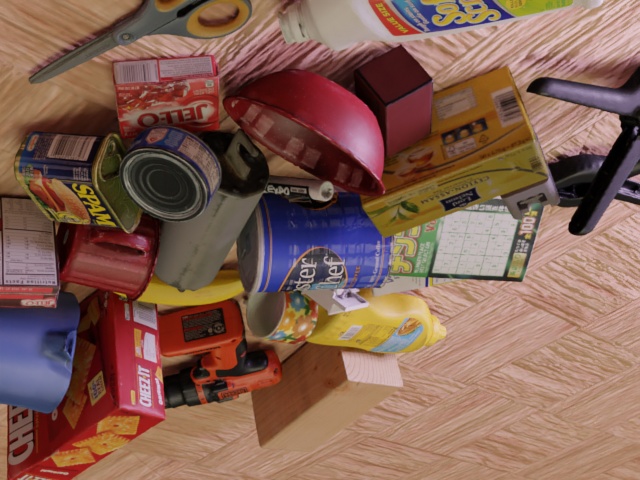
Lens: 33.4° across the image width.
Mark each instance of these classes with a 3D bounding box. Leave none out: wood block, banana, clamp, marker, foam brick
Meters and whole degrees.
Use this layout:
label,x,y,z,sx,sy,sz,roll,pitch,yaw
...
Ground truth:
label,x,y,z,sx,sy,sz,roll,pitch,yaw
wood block,0.004,0.196,1.410,0.090,0.090,0.206,13,140,-34
banana,-0.162,0.044,1.171,0.197,0.037,0.070,1,136,-19
clamp,0.294,-0.122,1.009,0.210,0.036,0.164,-34,117,-8
clamp,0.310,-0.061,1.153,0.171,0.039,0.120,-8,143,6
marker,-0.036,-0.052,1.020,0.121,0.020,0.020,10,169,45
foam brick,0.066,-0.123,0.953,0.051,0.053,0.078,-30,152,-14

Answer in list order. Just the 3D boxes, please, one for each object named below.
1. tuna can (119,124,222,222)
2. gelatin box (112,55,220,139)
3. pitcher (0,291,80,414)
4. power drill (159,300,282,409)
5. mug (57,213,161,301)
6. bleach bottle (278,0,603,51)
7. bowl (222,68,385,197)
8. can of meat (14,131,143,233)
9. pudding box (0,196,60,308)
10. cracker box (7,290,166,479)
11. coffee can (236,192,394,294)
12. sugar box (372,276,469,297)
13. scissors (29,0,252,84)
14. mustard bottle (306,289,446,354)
label,x,y,z,sx,sy,sz,roll,pitch,yaw
tuna can,-0.131,-0.057,0.934,0.086,0.033,0.086,12,135,12
gelatin box,-0.131,-0.123,0.924,0.089,0.030,0.073,-5,148,-8
pitcher,-0.387,0.101,1.115,0.242,0.145,0.149,14,119,-29
power drill,-0.148,0.149,1.321,0.184,0.057,0.187,-15,151,-1
mug,-0.206,0.006,1.039,0.081,0.093,0.117,14,169,-27
bleach bottle,0.092,-0.200,0.849,0.251,0.068,0.102,-15,147,10
bowl,-0.003,-0.102,0.931,0.162,0.055,0.162,28,172,4
can of meat,-0.214,-0.054,0.961,0.084,0.057,0.102,6,151,16
pudding box,-0.294,0.010,1.003,0.089,0.113,0.039,3,141,-22
cracker box,-0.270,0.166,1.206,0.214,0.164,0.072,-34,140,31
coffee can,-0.007,0.001,1.090,0.140,0.103,0.103,-1,146,-16
sugar box,0.141,0.010,1.205,0.176,0.048,0.093,-8,146,0
scissors,-0.139,-0.165,0.871,0.202,0.016,0.096,-32,142,30
mustard bottle,0.079,0.101,1.314,0.191,0.058,0.096,13,136,-33
